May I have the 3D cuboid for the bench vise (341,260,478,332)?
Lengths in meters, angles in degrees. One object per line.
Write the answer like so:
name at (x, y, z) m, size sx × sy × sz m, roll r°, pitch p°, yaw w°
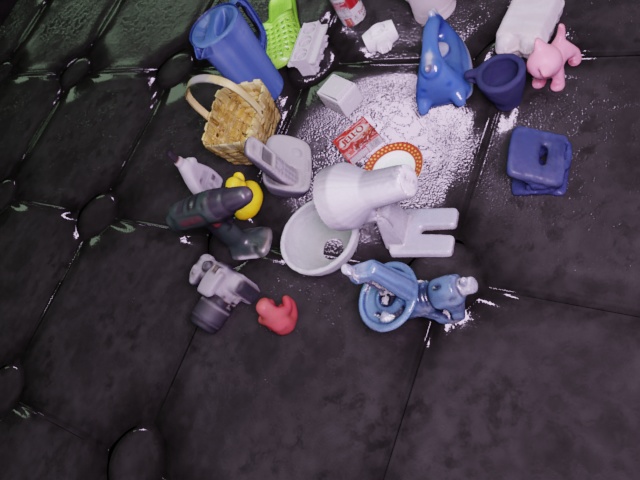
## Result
bench vise at (0.137, 0.069, 0.929) m, size 0.207 × 0.220 × 0.121 m, roll -27°, pitch 54°, yaw 13°

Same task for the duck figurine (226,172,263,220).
duck figurine at (-0.179, -0.103, 1.287) m, size 0.077 × 0.086 × 0.104 m, roll -11°, pitch 59°, yaw 24°

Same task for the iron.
iron at (0.241, -0.392, 1.181) m, size 0.118 × 0.142 × 0.258 m, roll -8°, pitch 60°, yaw 25°

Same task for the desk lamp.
desk lamp at (0.118, -0.060, 1.016) m, size 0.202 × 0.214 × 0.118 m, roll -1°, pitch 63°, yaw 29°

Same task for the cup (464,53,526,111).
cup at (0.340, -0.294, 1.100) m, size 0.117 × 0.095 × 0.092 m, roll 11°, pitch 70°, yaw 33°

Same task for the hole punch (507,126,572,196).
hole punch at (0.381, -0.140, 0.993) m, size 0.100 × 0.091 × 0.109 m, roll 2°, pitch 65°, yaw 30°

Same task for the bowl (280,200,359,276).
bowl at (0.010, 0.004, 1.128) m, size 0.167 × 0.075 × 0.167 m, roll -13°, pitch 58°, yaw 22°

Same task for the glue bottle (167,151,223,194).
glue bottle at (-0.293, -0.154, 1.323) m, size 0.037 × 0.174 × 0.078 m, roll 2°, pitch 65°, yaw 30°

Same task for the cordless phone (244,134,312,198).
cordless phone at (-0.094, -0.184, 1.222) m, size 0.094 × 0.186 × 0.147 m, roll -15°, pitch 57°, yaw 22°

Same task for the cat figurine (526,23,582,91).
cat figurine at (0.427, -0.340, 1.063) m, size 0.067 × 0.118 × 0.128 m, roll 24°, pitch 77°, yaw 36°

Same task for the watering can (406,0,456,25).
watering can at (0.220, -0.580, 1.265) m, size 0.172 × 0.195 × 0.101 m, roll -14°, pitch 58°, yaw 22°

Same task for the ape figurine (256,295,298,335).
ape figurine at (-0.089, 0.139, 1.096) m, size 0.077 × 0.092 × 0.076 m, roll -23°, pitch 55°, yaw 16°

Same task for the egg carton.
egg carton at (0.419, -0.429, 1.149) m, size 0.107 × 0.070 × 0.150 m, roll 16°, pitch 72°, yaw 35°

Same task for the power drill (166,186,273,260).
power drill at (-0.189, -0.037, 1.177) m, size 0.229 × 0.209 × 0.075 m, roll -8°, pitch 60°, yaw 26°

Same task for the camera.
camera at (-0.222, 0.112, 1.180) m, size 0.142 × 0.101 × 0.137 m, roll 24°, pitch 77°, yaw 36°
